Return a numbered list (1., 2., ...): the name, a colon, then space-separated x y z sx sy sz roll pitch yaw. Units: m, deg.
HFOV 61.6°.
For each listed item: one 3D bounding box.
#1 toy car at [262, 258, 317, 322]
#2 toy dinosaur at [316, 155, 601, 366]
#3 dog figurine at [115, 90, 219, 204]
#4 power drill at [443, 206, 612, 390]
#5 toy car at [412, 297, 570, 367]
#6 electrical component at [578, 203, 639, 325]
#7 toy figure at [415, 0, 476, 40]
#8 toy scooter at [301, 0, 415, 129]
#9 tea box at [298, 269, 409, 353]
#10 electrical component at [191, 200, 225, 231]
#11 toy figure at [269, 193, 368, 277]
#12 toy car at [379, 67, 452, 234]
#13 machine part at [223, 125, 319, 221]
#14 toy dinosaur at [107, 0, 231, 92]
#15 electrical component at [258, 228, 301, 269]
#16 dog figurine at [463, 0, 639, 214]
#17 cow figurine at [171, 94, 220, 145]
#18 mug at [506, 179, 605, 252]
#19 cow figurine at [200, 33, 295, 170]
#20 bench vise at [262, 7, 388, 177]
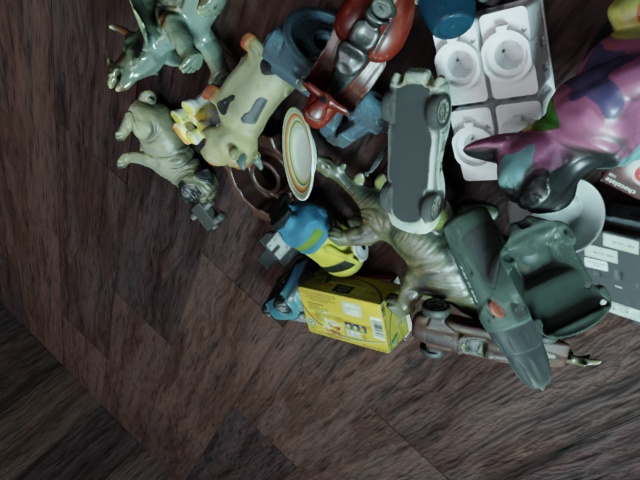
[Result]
1. toy car: -0.037 0.111 1.008 0.103 0.109 0.161 32 149 -8
2. toy dinosaur: 0.171 0.030 0.761 0.471 0.105 0.198 43 136 0
3. dog figurine: -0.267 -0.171 1.009 0.191 0.121 0.172 25 139 6
4. power drill: 0.221 0.062 0.577 0.207 0.086 0.232 51 -166 -81
5. toy car: 0.221 0.136 0.717 0.202 0.053 0.089 12 124 20
6. electrical component: 0.352 0.026 0.609 0.115 0.058 0.134 21 139 44
7. toy figure: 0.123 -0.288 0.563 0.058 0.064 0.154 145 120 -62
8. toy scooter: 0.030 -0.182 0.550 0.075 0.135 0.183 33 121 -5
9. tea box: 0.054 0.114 0.892 0.170 0.068 0.098 11 123 39
10. electrical component: -0.235 -0.050 1.115 0.094 0.021 0.063 -27 101 48
11. toy figure: -0.002 -0.006 0.859 0.180 0.082 0.089 27 148 -28
12. toy car: 0.114 -0.102 0.643 0.074 0.056 0.201 17 122 33
13. machine part: -0.083 -0.112 0.908 0.180 0.056 0.179 23 134 26
14. toy dinosaur: -0.178 -0.360 0.759 0.192 0.131 0.404 54 130 11
15. electrical component: -0.069 0.009 0.994 0.075 0.048 0.119 45 140 5
16. dog figurine: 0.249 -0.126 0.509 0.108 0.191 0.219 25 150 -36
17. cow figurine: -0.196 -0.214 0.914 0.068 0.098 0.167 56 158 -16
18. mug: 0.259 -0.020 0.617 0.081 0.107 0.109 1 99 -3
19. cow figurine: -0.107 -0.188 0.794 0.127 0.085 0.195 46 108 12
20. bench vise: 0.043 -0.225 0.665 0.223 0.129 0.240 43 143 2
